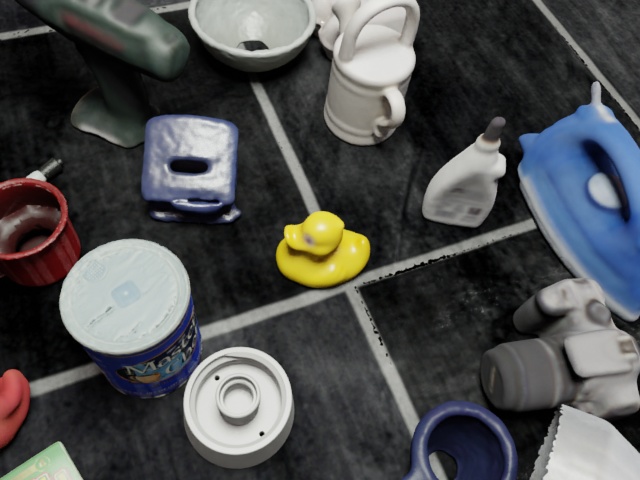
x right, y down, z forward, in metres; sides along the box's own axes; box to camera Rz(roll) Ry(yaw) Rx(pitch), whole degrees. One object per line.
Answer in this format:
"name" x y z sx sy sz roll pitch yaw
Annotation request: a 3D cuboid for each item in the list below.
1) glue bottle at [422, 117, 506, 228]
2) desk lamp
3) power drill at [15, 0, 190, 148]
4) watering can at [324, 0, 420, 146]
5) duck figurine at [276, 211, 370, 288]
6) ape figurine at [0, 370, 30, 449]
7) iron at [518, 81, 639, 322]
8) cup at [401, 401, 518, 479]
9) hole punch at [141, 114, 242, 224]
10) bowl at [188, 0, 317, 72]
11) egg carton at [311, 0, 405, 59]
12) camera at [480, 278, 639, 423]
"glue bottle" 0.170 -0.075 0.635 0.078 0.173 0.037 11 60 0
"desk lamp" 0.231 0.233 0.443 0.203 0.213 0.118 27 61 9
"power drill" -0.252 -0.207 0.638 0.229 0.208 0.076 21 60 5
"watering can" 0.058 -0.218 0.691 0.101 0.194 0.172 -38 71 -24
"duck figurine" 0.006 0.002 0.621 0.104 0.086 0.077 -1 60 -7
"ape figurine" -0.302 0.143 0.499 0.078 0.092 0.076 -5 61 -9
"iron" 0.334 -0.049 0.659 0.119 0.141 0.258 -10 62 -12
"cup" 0.107 0.206 0.512 0.118 0.095 0.091 -23 65 -18
"hole punch" -0.142 -0.078 0.646 0.108 0.091 0.101 2 60 -6
"bowl" -0.090 -0.284 0.780 0.167 0.075 0.167 3 60 -5
"egg carton" 0.060 -0.316 0.820 0.150 0.069 0.107 -20 65 -17
"camera" 0.234 0.114 0.577 0.137 0.101 0.143 -5 61 -10
